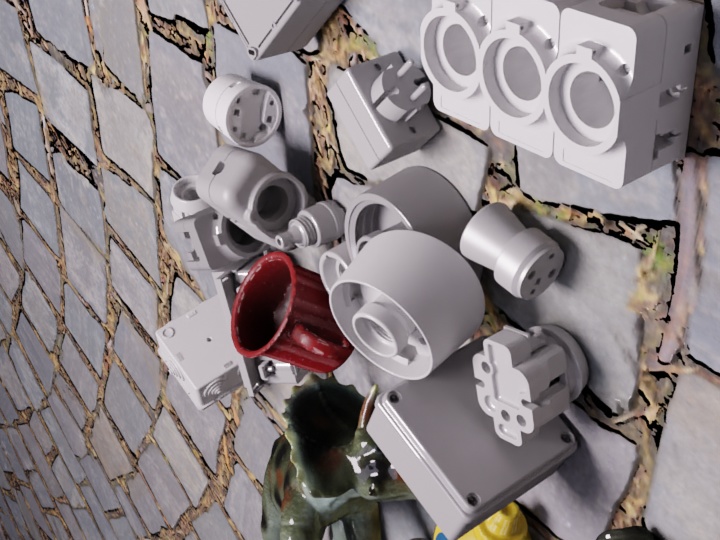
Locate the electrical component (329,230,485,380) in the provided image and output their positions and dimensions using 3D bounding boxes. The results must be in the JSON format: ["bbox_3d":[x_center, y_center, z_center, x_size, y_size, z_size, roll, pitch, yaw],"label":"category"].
[{"bbox_3d":[0.030,0.026,0.749,0.099,0.064,0.099,31,148,23],"label":"electrical component"}]

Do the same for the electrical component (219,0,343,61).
[{"bbox_3d":[-0.051,-0.209,0.790,0.061,0.061,0.096,60,142,7],"label":"electrical component"}]

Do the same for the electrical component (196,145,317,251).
[{"bbox_3d":[-0.084,-0.060,0.916,0.059,0.053,0.095,22,168,49],"label":"electrical component"}]

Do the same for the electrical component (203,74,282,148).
[{"bbox_3d":[-0.103,-0.138,0.924,0.047,0.055,0.055,35,139,46],"label":"electrical component"}]

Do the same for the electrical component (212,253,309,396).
[{"bbox_3d":[-0.088,0.048,1.021,0.063,0.079,0.121,-3,112,27],"label":"electrical component"}]

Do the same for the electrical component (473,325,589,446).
[{"bbox_3d":[0.117,0.072,0.732,0.058,0.057,0.078,21,129,50],"label":"electrical component"}]

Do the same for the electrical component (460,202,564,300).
[{"bbox_3d":[0.100,-0.012,0.709,0.055,0.045,0.045,41,143,33],"label":"electrical component"}]

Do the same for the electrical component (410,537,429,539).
[{"bbox_3d":[0.053,0.282,1.006,0.044,0.044,0.065,41,138,34],"label":"electrical component"}]

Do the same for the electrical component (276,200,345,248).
[{"bbox_3d":[-0.043,-0.034,0.899,0.035,0.061,0.035,37,140,39],"label":"electrical component"}]

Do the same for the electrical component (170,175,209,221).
[{"bbox_3d":[-0.165,-0.062,1.085,0.066,0.048,0.055,41,151,34],"label":"electrical component"}]

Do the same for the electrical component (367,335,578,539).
[{"bbox_3d":[0.080,0.119,0.776,0.108,0.109,0.056,51,150,21],"label":"electrical component"}]

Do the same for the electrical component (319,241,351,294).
[{"bbox_3d":[0.000,0.000,0.872,0.055,0.047,0.055,37,140,39],"label":"electrical component"}]

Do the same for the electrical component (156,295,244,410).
[{"bbox_3d":[-0.156,0.083,1.128,0.099,0.100,0.048,49,159,24],"label":"electrical component"}]

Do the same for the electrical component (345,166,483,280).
[{"bbox_3d":[0.032,-0.016,0.796,0.108,0.060,0.108,37,140,39],"label":"electrical component"}]

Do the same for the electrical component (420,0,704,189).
[{"bbox_3d":[0.107,-0.116,0.605,0.150,0.062,0.089,33,137,42],"label":"electrical component"}]

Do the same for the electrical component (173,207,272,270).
[{"bbox_3d":[-0.114,-0.037,0.981,0.056,0.089,0.050,-1,111,57],"label":"electrical component"}]

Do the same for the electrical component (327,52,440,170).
[{"bbox_3d":[0.024,-0.119,0.747,0.065,0.047,0.077,61,150,5],"label":"electrical component"}]
